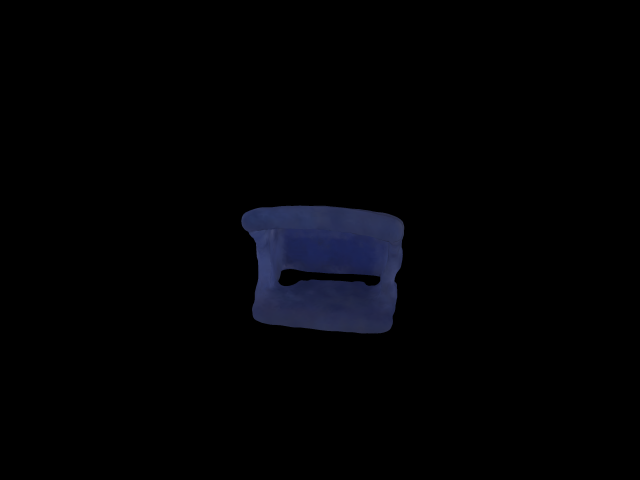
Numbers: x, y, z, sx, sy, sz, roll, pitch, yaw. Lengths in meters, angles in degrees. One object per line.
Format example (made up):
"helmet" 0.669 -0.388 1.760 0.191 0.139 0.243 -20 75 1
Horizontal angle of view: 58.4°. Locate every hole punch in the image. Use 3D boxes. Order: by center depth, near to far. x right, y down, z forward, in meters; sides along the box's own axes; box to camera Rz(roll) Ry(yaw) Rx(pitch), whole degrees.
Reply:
"hole punch" 0.004 0.001 0.400 0.108 0.091 0.101 4 30 7
